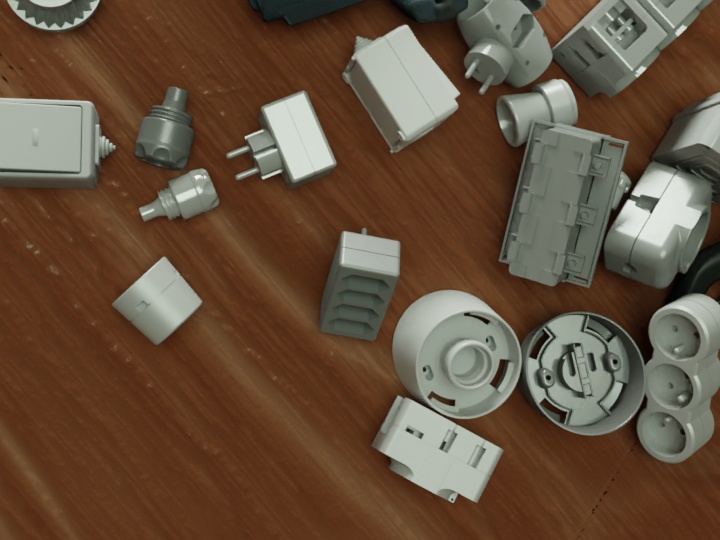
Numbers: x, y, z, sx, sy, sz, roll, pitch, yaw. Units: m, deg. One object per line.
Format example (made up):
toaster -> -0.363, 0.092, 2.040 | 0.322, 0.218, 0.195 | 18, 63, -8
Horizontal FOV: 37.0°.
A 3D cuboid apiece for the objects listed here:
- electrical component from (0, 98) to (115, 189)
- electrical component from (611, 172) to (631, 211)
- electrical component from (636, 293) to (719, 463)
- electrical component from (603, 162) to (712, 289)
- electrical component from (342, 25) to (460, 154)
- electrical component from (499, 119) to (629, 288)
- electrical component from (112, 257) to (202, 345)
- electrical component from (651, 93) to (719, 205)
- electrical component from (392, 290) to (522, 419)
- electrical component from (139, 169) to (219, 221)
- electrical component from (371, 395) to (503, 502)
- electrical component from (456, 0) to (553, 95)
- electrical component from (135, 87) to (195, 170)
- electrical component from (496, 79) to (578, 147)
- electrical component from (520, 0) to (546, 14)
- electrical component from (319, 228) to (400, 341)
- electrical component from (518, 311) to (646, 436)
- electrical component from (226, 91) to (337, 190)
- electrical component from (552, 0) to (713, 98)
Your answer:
electrical component -> -0.239, -0.098, 0.832 | 0.096, 0.061, 0.061 | 1, 86, -9
electrical component -> 0.196, -0.059, 0.905 | 0.048, 0.048, 0.062 | 24, 91, -6
electrical component -> 0.274, 0.085, 0.890 | 0.074, 0.052, 0.138 | -20, 119, -45
electrical component -> 0.250, -0.035, 0.888 | 0.059, 0.053, 0.095 | 24, 67, 27
electrical component -> 0.031, -0.154, 0.876 | 0.061, 0.062, 0.096 | -33, 92, -9
electrical component -> 0.159, -0.052, 0.864 | 0.079, 0.063, 0.121 | 18, 106, 21
electrical component -> -0.157, 0.025, 0.841 | 0.055, 0.055, 0.047 | -44, 97, -9
electrical component -> 0.304, -0.101, 0.889 | 0.078, 0.113, 0.057 | 33, 85, -5
electrical component -> 0.081, 0.070, 0.881 | 0.099, 0.064, 0.099 | -2, 100, -14
electrical component -> -0.146, -0.055, 0.857 | 0.061, 0.035, 0.035 | -23, 90, -7
electrical component -> 0.060, 0.147, 0.867 | 0.089, 0.050, 0.055 | 29, 82, -6
electrical component -> 0.111, -0.179, 0.882 | 0.077, 0.043, 0.079 | 44, 64, -26
electrical component -> -0.152, -0.113, 0.855 | 0.043, 0.043, 0.062 | 14, 83, -8
electrical component -> 0.148, -0.132, 0.901 | 0.055, 0.045, 0.045 | -19, 89, -9
electrical component -> 0.133, -0.253, 0.909 | 0.044, 0.044, 0.065 | -1, 82, -9
electrical component -> 0.000, 0.000, 0.861 | 0.047, 0.083, 0.075 | 10, 47, -8
electrical component -> 0.179, 0.083, 0.882 | 0.099, 0.064, 0.099 | 1, 86, -9
electrical component -> -0.068, -0.097, 0.865 | 0.077, 0.047, 0.065 | -23, 90, -9
electrical component -> 0.242, -0.218, 0.898 | 0.150, 0.089, 0.061 | -45, 94, -9
